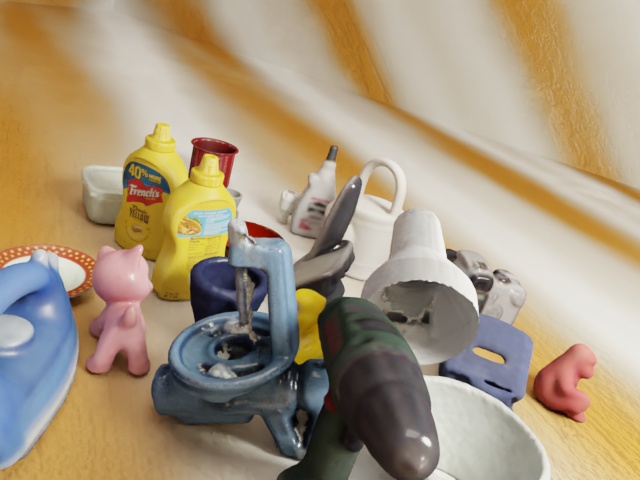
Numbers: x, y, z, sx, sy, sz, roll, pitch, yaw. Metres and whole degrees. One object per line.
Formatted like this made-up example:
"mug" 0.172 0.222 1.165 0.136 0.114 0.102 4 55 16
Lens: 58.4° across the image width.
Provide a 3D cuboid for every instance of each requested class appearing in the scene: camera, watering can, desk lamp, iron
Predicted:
"camera" 0.242 0.064 0.928 0.143 0.101 0.136 10 24 -15
"watering can" 0.080 -0.038 0.930 0.100 0.194 0.173 24 25 18
"desk lamp" 0.091 0.081 0.650 0.118 0.213 0.203 14 24 -4
"iron" -0.278 0.080 0.506 0.118 0.141 0.258 14 24 -4

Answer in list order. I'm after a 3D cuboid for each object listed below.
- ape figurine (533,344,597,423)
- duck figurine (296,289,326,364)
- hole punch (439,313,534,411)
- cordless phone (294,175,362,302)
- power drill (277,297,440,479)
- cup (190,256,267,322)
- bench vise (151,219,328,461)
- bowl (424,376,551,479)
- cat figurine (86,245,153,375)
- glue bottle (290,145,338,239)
"ape figurine" 0.327 0.177 0.744 0.076 0.092 0.078 26 25 21
"duck figurine" -0.017 0.101 0.697 0.105 0.086 0.077 11 24 -11
"hole punch" 0.208 0.155 0.716 0.108 0.091 0.101 20 24 9
"cordless phone" 0.007 0.003 0.805 0.094 0.185 0.148 18 24 5
"power drill" 0.023 0.155 0.450 0.076 0.208 0.229 11 24 -11
"cup" -0.107 0.086 0.662 0.092 0.095 0.117 3 27 -27
"bench vise" -0.041 0.089 0.540 0.208 0.220 0.121 7 25 -21
"bowl" 0.128 0.213 0.558 0.167 0.075 0.167 14 24 -6
"cat figurine" -0.212 0.062 0.616 0.067 0.118 0.127 4 26 -25
"glue bottle" 0.002 -0.086 1.012 0.078 0.173 0.037 10 24 -13
